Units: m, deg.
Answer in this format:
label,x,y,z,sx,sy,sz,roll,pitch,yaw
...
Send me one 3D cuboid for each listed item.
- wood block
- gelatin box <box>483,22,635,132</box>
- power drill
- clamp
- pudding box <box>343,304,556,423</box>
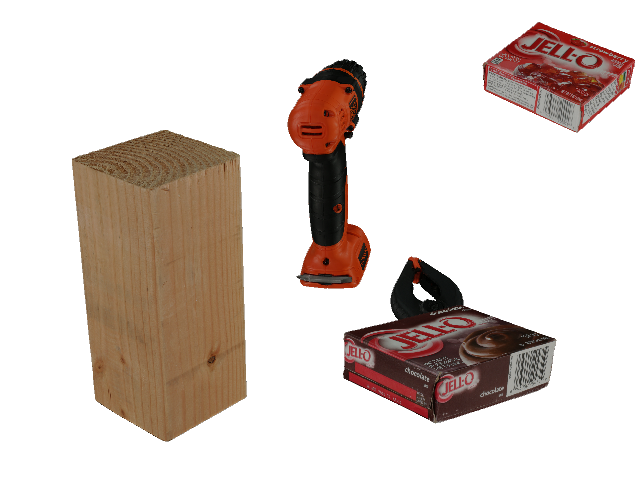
label,x,y,z,sx,sy,sz,roll,pitch,yaw
wood block,-0.118,0.033,0.809,0.090,0.206,0.090,21,32,37
gelatin box,0.180,-0.127,0.812,0.089,0.030,0.073,32,54,31
power drill,0.013,-0.064,0.982,0.057,0.188,0.184,1,23,14
clamp,0.131,0.086,1.142,0.120,0.171,0.039,4,-44,-8
pudding box,0.085,0.079,0.707,0.113,0.039,0.090,-7,18,-38
